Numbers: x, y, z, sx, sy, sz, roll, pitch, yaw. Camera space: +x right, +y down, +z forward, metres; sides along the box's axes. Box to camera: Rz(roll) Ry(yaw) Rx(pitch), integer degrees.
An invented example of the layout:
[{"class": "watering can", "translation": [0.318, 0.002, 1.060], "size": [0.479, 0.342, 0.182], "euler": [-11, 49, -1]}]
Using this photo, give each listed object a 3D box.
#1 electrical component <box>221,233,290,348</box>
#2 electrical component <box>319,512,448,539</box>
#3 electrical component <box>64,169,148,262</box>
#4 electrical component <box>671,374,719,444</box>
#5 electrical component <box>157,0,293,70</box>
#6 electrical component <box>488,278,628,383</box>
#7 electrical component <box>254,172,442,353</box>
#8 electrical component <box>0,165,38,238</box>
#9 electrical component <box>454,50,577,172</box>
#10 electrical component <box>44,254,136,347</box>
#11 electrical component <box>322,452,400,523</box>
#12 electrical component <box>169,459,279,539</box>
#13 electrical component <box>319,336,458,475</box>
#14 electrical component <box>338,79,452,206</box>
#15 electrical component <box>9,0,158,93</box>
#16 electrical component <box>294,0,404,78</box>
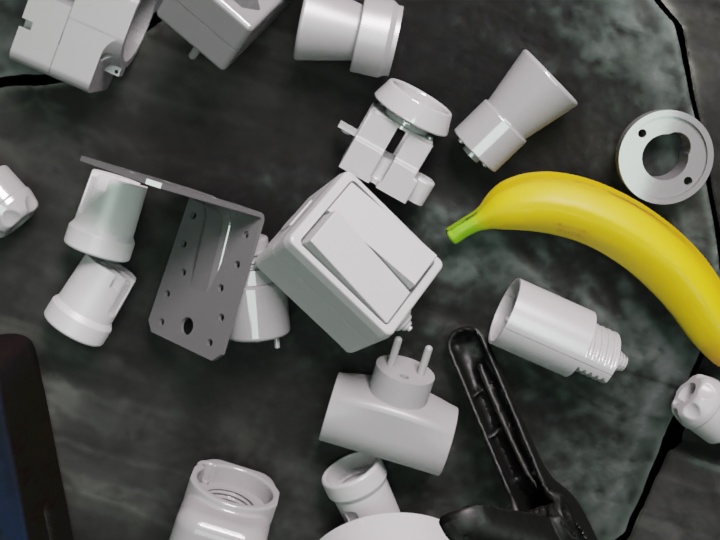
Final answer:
[{"class": "electrical component", "translation": [-0.064, 0.008, 0.645], "size": [0.040, 0.040, 0.078], "euler": [-4, 101, 1]}, {"class": "electrical component", "translation": [0.021, 0.205, 0.654], "size": [0.108, 0.060, 0.108], "euler": [-3, 129, -4]}, {"class": "electrical component", "translation": [-0.149, -0.032, 0.638], "size": [0.040, 0.040, 0.046], "euler": [19, 96, -4]}, {"class": "electrical component", "translation": [0.225, 0.093, 0.664], "size": [0.061, 0.035, 0.035], "euler": [36, 100, -9]}, {"class": "electrical component", "translation": [-0.075, -0.146, 0.600], "size": [0.047, 0.083, 0.076], "euler": [40, 137, -7]}, {"class": "electrical component", "translation": [0.123, 0.041, 0.649], "size": [0.081, 0.043, 0.043], "euler": [24, 101, -4]}, {"class": "electrical component", "translation": [0.000, 0.000, 0.619], "size": [0.096, 0.061, 0.061], "euler": [44, 61, -10]}, {"class": "electrical component", "translation": [-0.222, -0.051, 0.637], "size": [0.035, 0.035, 0.061], "euler": [-40, 96, 8]}, {"class": "electrical component", "translation": [0.087, -0.089, 0.623], "size": [0.044, 0.044, 0.065], "euler": [44, 104, -8]}, {"class": "electrical component", "translation": [-0.162, 0.017, 0.649], "size": [0.040, 0.040, 0.046], "euler": [32, 96, -6]}, {"class": "electrical component", "translation": [0.003, 0.143, 0.674], "size": [0.040, 0.040, 0.046], "euler": [-22, 106, 5]}, {"class": "electrical component", "translation": [-0.083, 0.155, 0.648], "size": [0.054, 0.095, 0.059], "euler": [18, 102, -3]}, {"class": "electrical component", "translation": [0.022, 0.078, 0.652], "size": [0.077, 0.043, 0.079], "euler": [17, 110, 1]}, {"class": "electrical component", "translation": [0.022, -0.077, 0.624], "size": [0.066, 0.048, 0.055], "euler": [29, 108, -5]}, {"class": "electrical component", "translation": [-0.150, -0.150, 0.607], "size": [0.056, 0.050, 0.089], "euler": [23, 101, -4]}, {"class": "electrical component", "translation": [-0.007, -0.136, 0.611], "size": [0.055, 0.045, 0.045], "euler": [12, 102, -3]}]
